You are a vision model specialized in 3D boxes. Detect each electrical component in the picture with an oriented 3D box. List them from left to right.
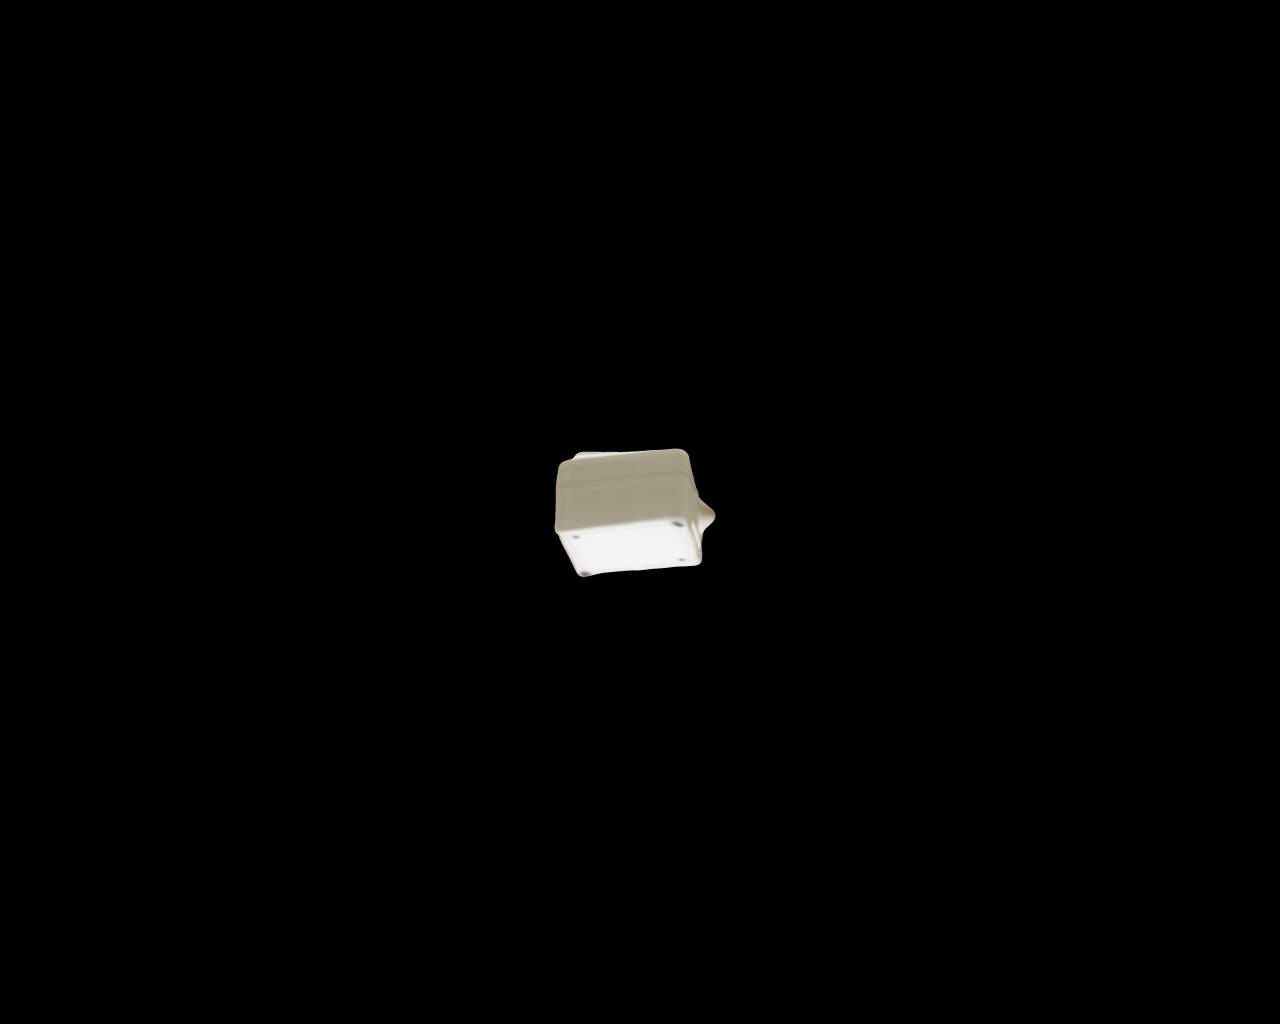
[{"bbox_3d":[0.001,-0.003,0.650,0.096,0.061,0.061,-6,-32,9],"label":"electrical component"}]
